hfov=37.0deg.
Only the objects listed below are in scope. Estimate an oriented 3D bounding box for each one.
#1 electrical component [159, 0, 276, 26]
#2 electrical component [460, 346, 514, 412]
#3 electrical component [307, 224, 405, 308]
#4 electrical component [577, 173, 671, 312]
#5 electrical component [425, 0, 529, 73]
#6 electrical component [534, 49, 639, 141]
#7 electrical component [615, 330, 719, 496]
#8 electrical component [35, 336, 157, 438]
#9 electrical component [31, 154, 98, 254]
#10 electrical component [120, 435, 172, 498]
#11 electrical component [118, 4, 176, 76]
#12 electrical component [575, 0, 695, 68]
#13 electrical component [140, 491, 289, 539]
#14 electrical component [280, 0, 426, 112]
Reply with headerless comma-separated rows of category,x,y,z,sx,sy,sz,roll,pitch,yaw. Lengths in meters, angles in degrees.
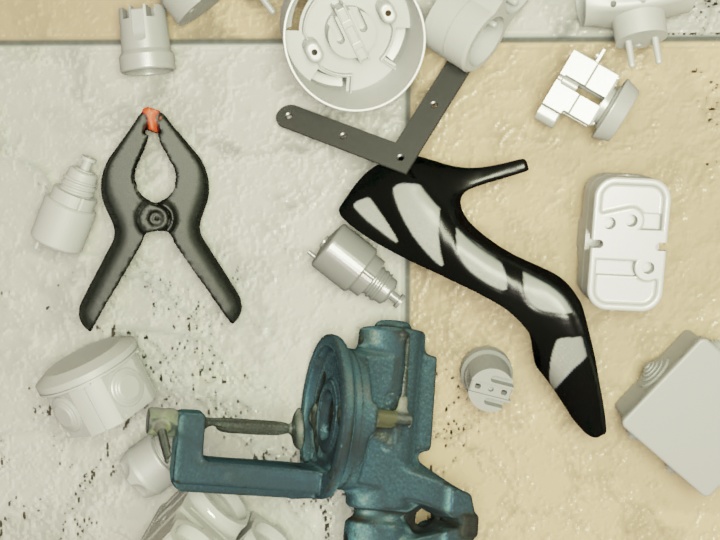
electrical component,-0.076,-0.218,0.767,0.138,0.052,0.073,-37,96,7
electrical component,0.097,0.083,0.813,0.040,0.046,0.040,0,104,1
electrical component,0.000,0.000,0.807,0.078,0.040,0.040,38,99,-4
electrical component,0.191,-0.022,0.787,0.054,0.059,0.095,3,99,1
electrical component,0.086,-0.217,0.764,0.074,0.052,0.138,37,99,20
electrical component,0.167,-0.125,0.779,0.055,0.048,0.066,31,99,4
electrical component,0.254,0.105,0.811,0.100,0.048,0.099,41,98,-5
electrical component,-0.197,0.087,0.808,0.080,0.080,0.051,-22,104,5
electrical component,-0.217,-0.048,0.806,0.040,0.040,0.078,24,99,-2
electrical component,-0.151,0.144,0.834,0.062,0.043,0.043,-37,96,6
electrical component,-0.157,-0.168,0.786,0.040,0.040,0.046,-5,93,3
electrical component,0.197,-0.182,0.763,0.077,0.043,0.079,-7,82,3
electrical component,-0.105,0.219,0.773,0.105,0.186,0.060,44,98,-5
electrical component,-0.008,-0.168,0.758,0.099,0.064,0.099,-6,118,-11
